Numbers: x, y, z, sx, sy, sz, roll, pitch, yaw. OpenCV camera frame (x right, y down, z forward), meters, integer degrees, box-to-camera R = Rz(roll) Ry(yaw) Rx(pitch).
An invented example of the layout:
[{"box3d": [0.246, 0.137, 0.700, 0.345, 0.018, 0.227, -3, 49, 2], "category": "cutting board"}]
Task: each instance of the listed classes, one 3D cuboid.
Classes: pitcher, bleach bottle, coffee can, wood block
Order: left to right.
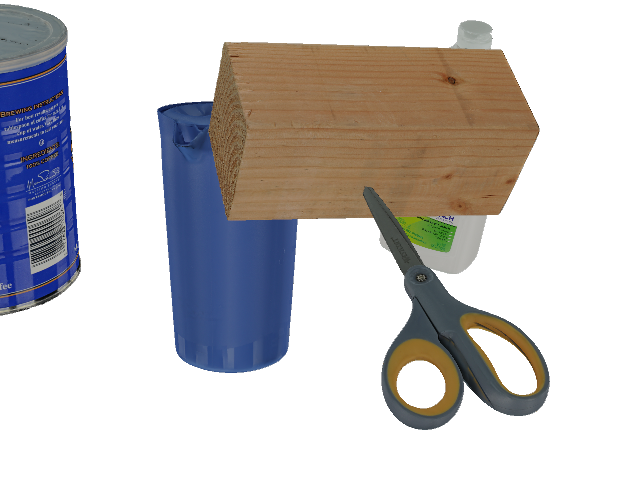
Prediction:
[{"box3d": [-0.184, -0.045, 0.571, 0.103, 0.140, 0.103, 2, 28, -1], "category": "coffee can"}, {"box3d": [-0.077, -0.010, 0.997, 0.149, 0.243, 0.145, -4, 16, -20], "category": "pitcher"}, {"box3d": [0.034, -0.077, 0.752, 0.205, 0.091, 0.090, -1, -40, -17], "category": "wood block"}, {"box3d": [0.121, -0.091, 1.018, 0.103, 0.251, 0.068, 23, 40, 22], "category": "bleach bottle"}]

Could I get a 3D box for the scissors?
[{"box3d": [0.047, 0.037, 0.612, 0.096, 0.016, 0.202, -26, 45, -21], "category": "scissors"}]
